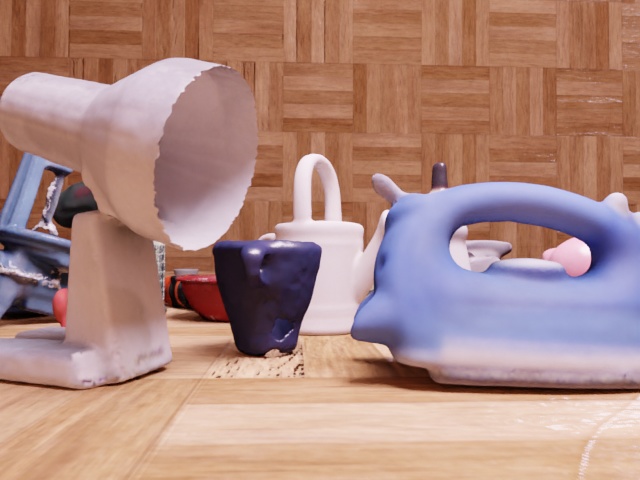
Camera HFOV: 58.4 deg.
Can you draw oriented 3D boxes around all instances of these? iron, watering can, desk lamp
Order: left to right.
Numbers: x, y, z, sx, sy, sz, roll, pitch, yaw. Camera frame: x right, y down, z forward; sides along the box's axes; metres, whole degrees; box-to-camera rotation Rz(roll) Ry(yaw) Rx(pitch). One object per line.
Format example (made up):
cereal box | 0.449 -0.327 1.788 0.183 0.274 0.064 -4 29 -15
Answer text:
desk lamp | -0.148 -0.014 0.394 0.202 0.213 0.118 0 -1 19
watering can | 0.007 0.002 0.633 0.172 0.194 0.101 0 -1 5
iron | 0.151 0.023 0.399 0.258 0.141 0.119 0 -1 4

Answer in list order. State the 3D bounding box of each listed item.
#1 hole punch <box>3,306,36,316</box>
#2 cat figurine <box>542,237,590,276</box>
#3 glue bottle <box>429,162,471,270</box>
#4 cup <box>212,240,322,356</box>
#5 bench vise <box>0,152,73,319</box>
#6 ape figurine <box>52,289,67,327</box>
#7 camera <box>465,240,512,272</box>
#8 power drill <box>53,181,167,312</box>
hole punch | -0.409 0.056 0.768 0.100 0.091 0.109 0 -1 27
cat figurine | 0.244 0.038 0.503 0.067 0.118 0.128 0 -1 -1
glue bottle | 0.116 0.011 0.552 0.037 0.173 0.078 1 -1 -23
cup | -0.045 0.048 0.468 0.091 0.095 0.118 0 -1 3
bench vise | -0.339 -0.011 0.652 0.121 0.220 0.208 0 -1 25
ape figurine | -0.234 0.052 0.602 0.077 0.092 0.076 0 -1 10
camera | 0.205 0.050 0.642 0.136 0.101 0.143 0 -1 16
power drill | -0.259 -0.002 0.779 0.229 0.208 0.076 0 -1 16
